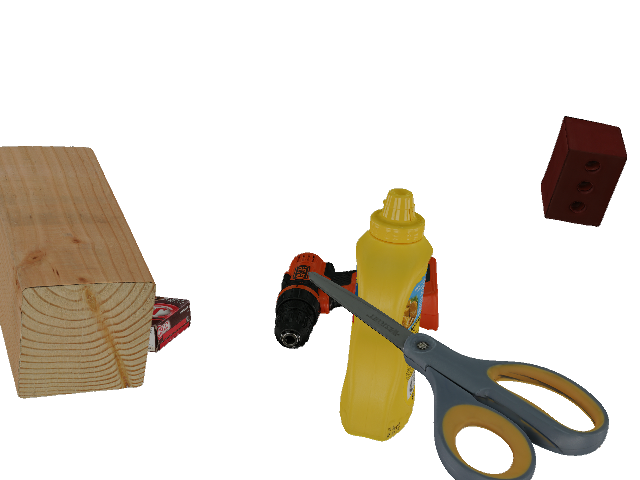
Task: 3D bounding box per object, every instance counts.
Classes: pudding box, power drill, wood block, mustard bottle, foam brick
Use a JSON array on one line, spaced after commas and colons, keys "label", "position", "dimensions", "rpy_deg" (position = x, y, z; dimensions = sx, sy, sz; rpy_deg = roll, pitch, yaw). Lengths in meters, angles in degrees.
[{"label": "pudding box", "position": [-0.220, 0.093, 1.239], "dimensions": [0.114, 0.039, 0.090], "rpy_deg": [3, 15, 18]}, {"label": "power drill", "position": [0.043, 0.068, 1.239], "dimensions": [0.188, 0.057, 0.184], "rpy_deg": [0, 27, 6]}, {"label": "wood block", "position": [-0.195, 0.015, 0.795], "dimensions": [0.090, 0.091, 0.206], "rpy_deg": [-2, 31, -25]}, {"label": "mustard bottle", "position": [0.052, 0.051, 0.823], "dimensions": [0.058, 0.192, 0.096], "rpy_deg": [11, 25, 13]}, {"label": "foam brick", "position": [0.232, -0.061, 0.946], "dimensions": [0.053, 0.078, 0.051], "rpy_deg": [10, 38, -1]}]

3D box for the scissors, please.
[{"label": "scissors", "position": [0.051, 0.074, 0.571], "dimensions": [0.202, 0.016, 0.096], "rpy_deg": [20, 42, 28]}]
